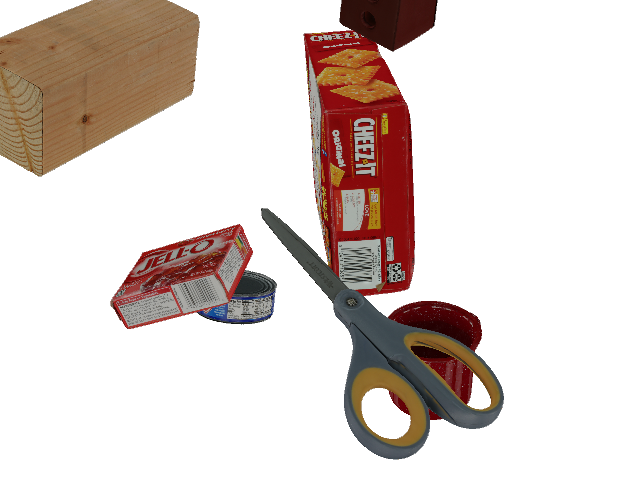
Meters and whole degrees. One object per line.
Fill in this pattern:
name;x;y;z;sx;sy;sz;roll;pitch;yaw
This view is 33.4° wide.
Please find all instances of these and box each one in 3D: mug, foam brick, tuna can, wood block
mug;0.115;0.113;1.036;0.093;0.081;0.117;26;43;35
foam brick;0.051;-0.184;0.752;0.053;0.078;0.051;33;52;25
tuna can;-0.090;0.058;1.115;0.086;0.034;0.086;6;15;-2
wood block;-0.212;-0.152;0.978;0.090;0.091;0.205;28;40;21

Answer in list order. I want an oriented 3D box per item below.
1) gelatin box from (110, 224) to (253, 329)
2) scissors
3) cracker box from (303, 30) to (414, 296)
gelatin box;-0.101;0.026;0.786;0.089;0.030;0.073;-15;24;20
scissors;0.011;0.054;0.619;0.202;0.016;0.096;33;53;24
cracker box;0.031;-0.074;0.915;0.072;0.164;0.213;-5;26;-2
